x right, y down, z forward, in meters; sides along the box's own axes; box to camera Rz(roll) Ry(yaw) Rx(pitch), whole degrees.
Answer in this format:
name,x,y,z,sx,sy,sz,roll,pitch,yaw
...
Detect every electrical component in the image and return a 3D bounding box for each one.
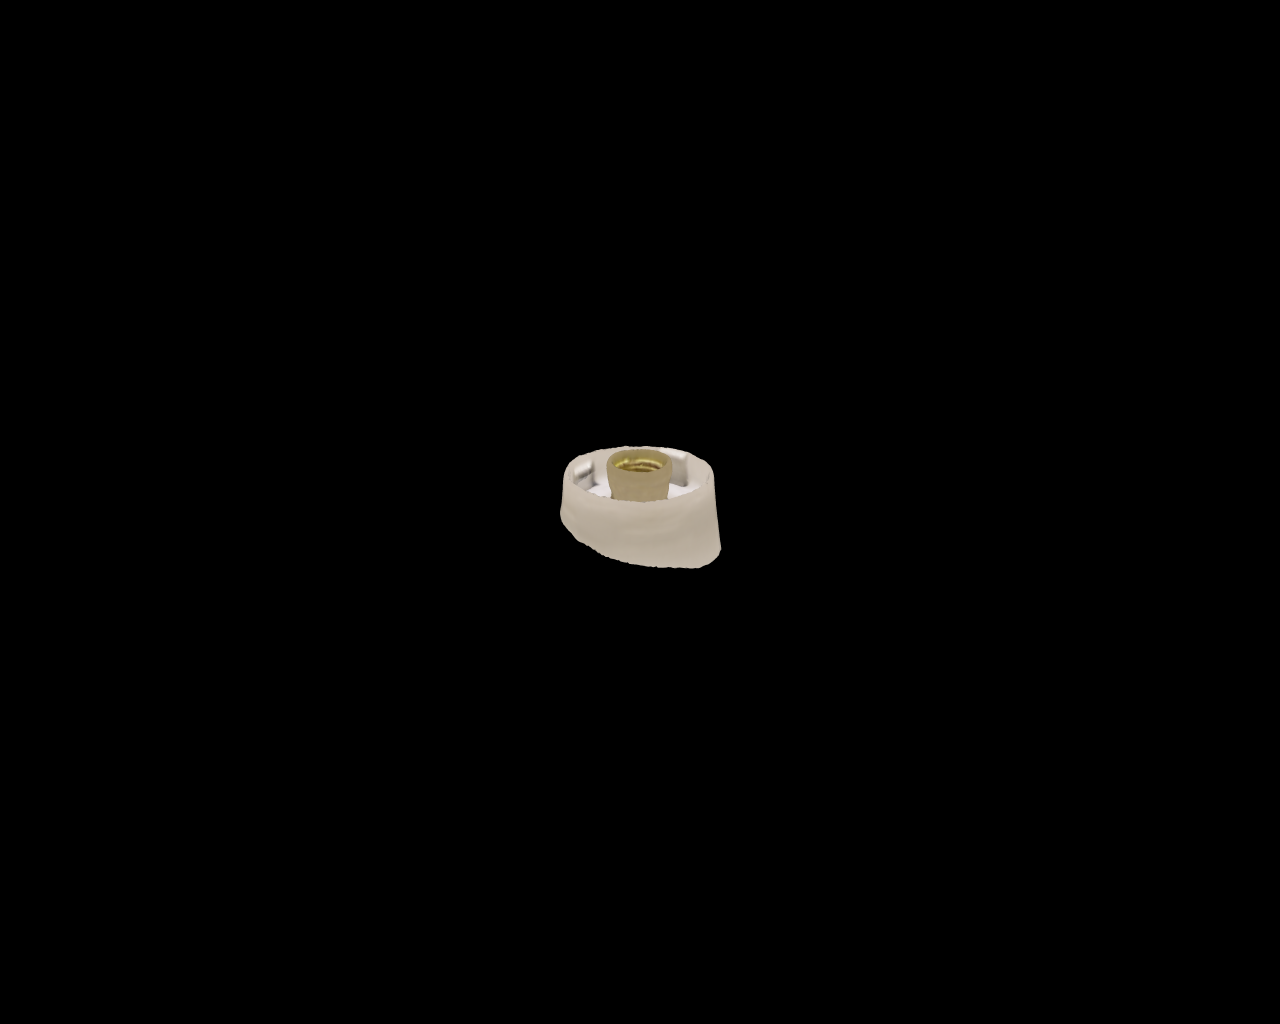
name,x,y,z,sx,sy,sz,roll,pitch,yaw
electrical component,0.001,-0.003,0.650,0.099,0.064,0.099,0,24,0
